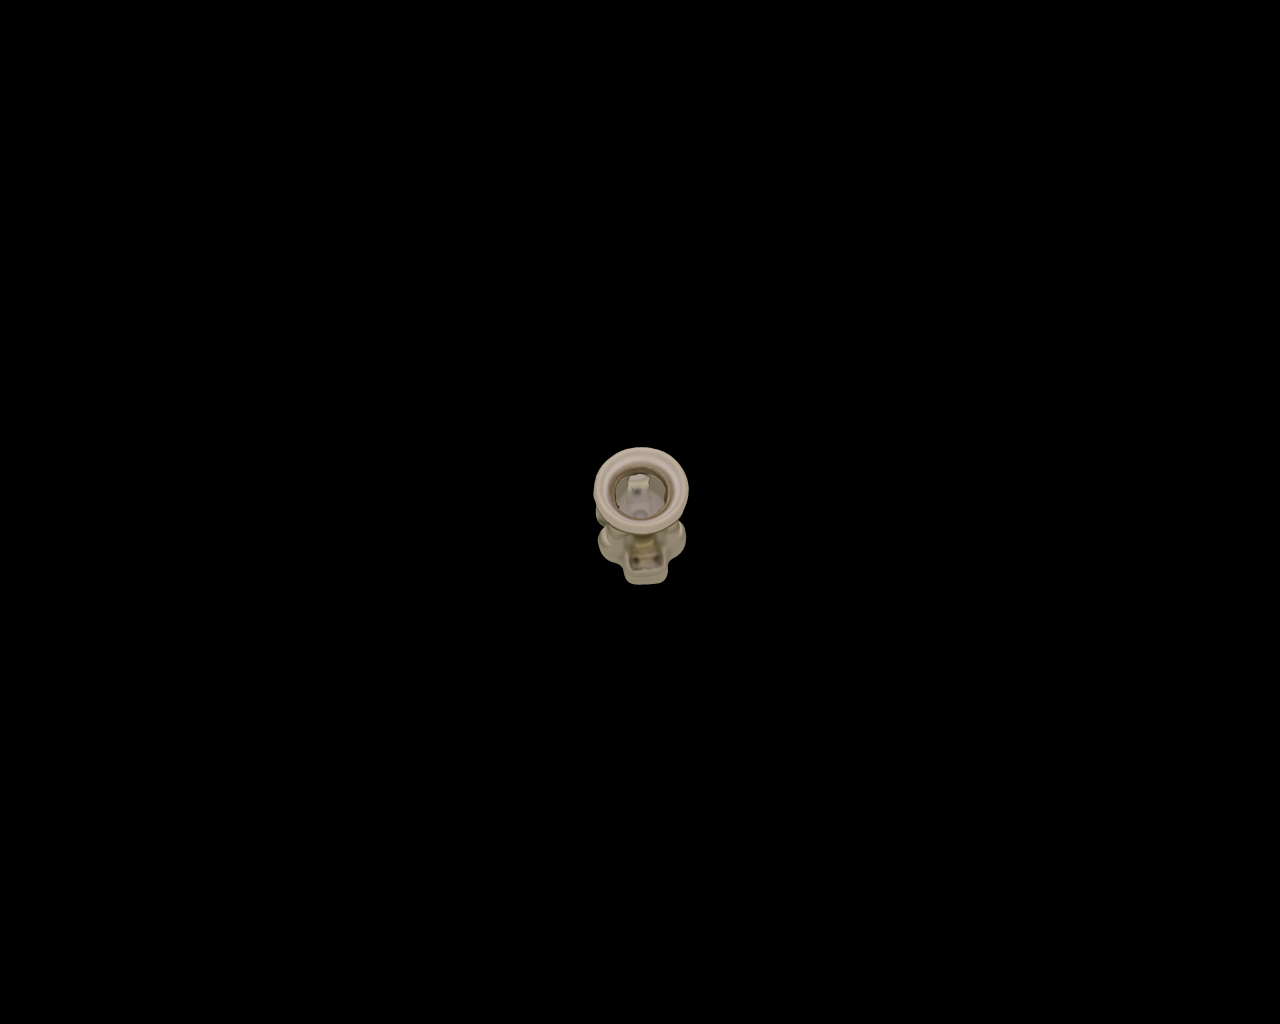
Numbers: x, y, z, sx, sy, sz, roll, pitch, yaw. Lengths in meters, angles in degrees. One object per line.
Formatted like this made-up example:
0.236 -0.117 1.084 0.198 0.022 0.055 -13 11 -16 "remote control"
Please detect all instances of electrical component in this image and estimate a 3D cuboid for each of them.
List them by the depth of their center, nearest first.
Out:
0.001 -0.003 0.650 0.058 0.078 0.056 -4 -28 -2 "electrical component"
